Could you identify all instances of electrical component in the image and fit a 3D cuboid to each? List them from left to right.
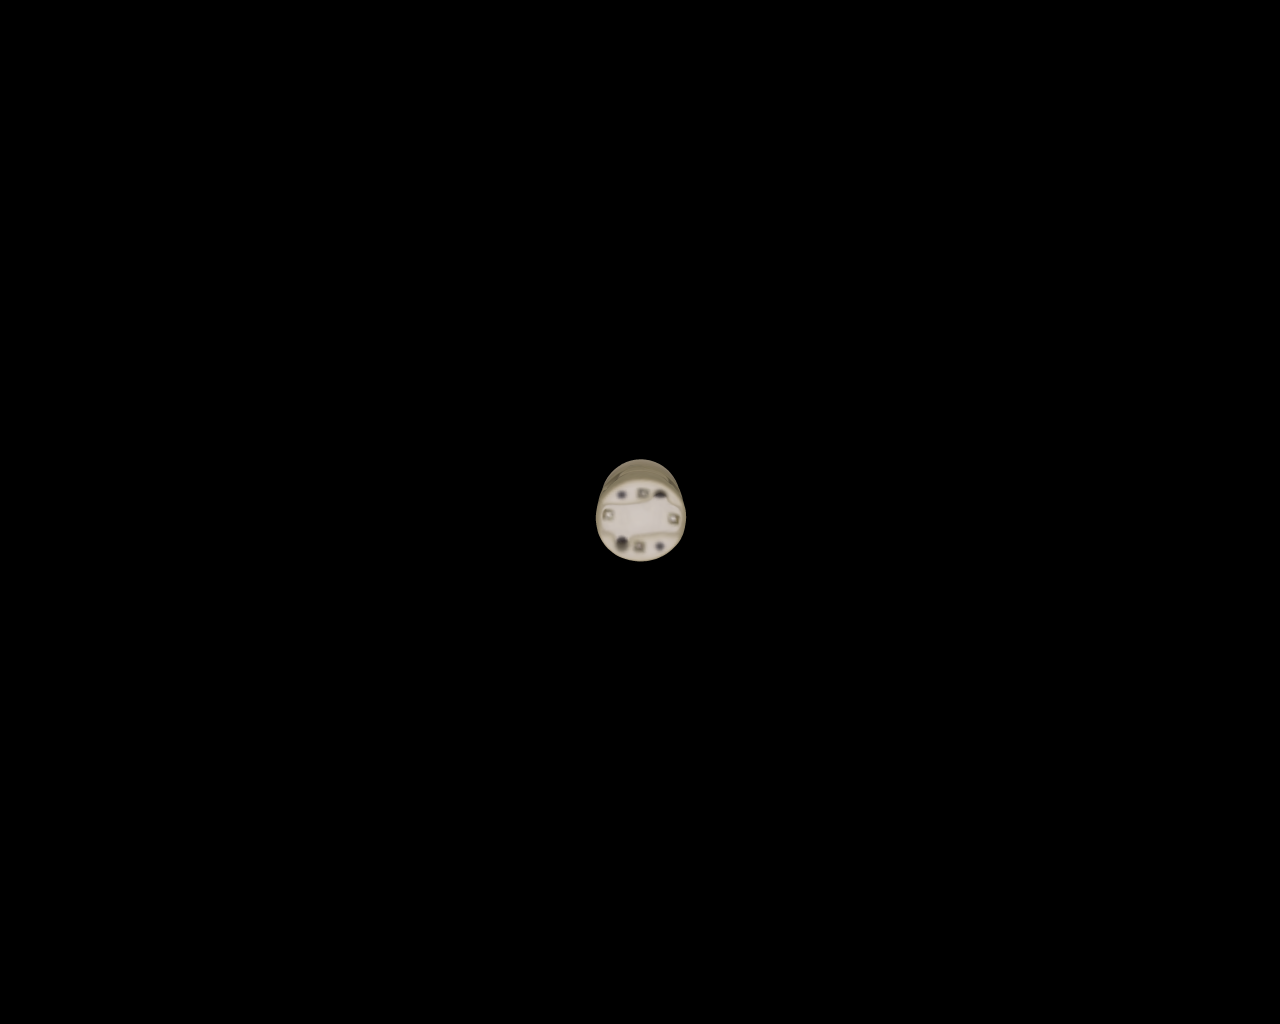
[{"bbox_3d":[0.001,-0.003,0.650,0.055,0.055,0.047,0,20,0],"label":"electrical component"}]
